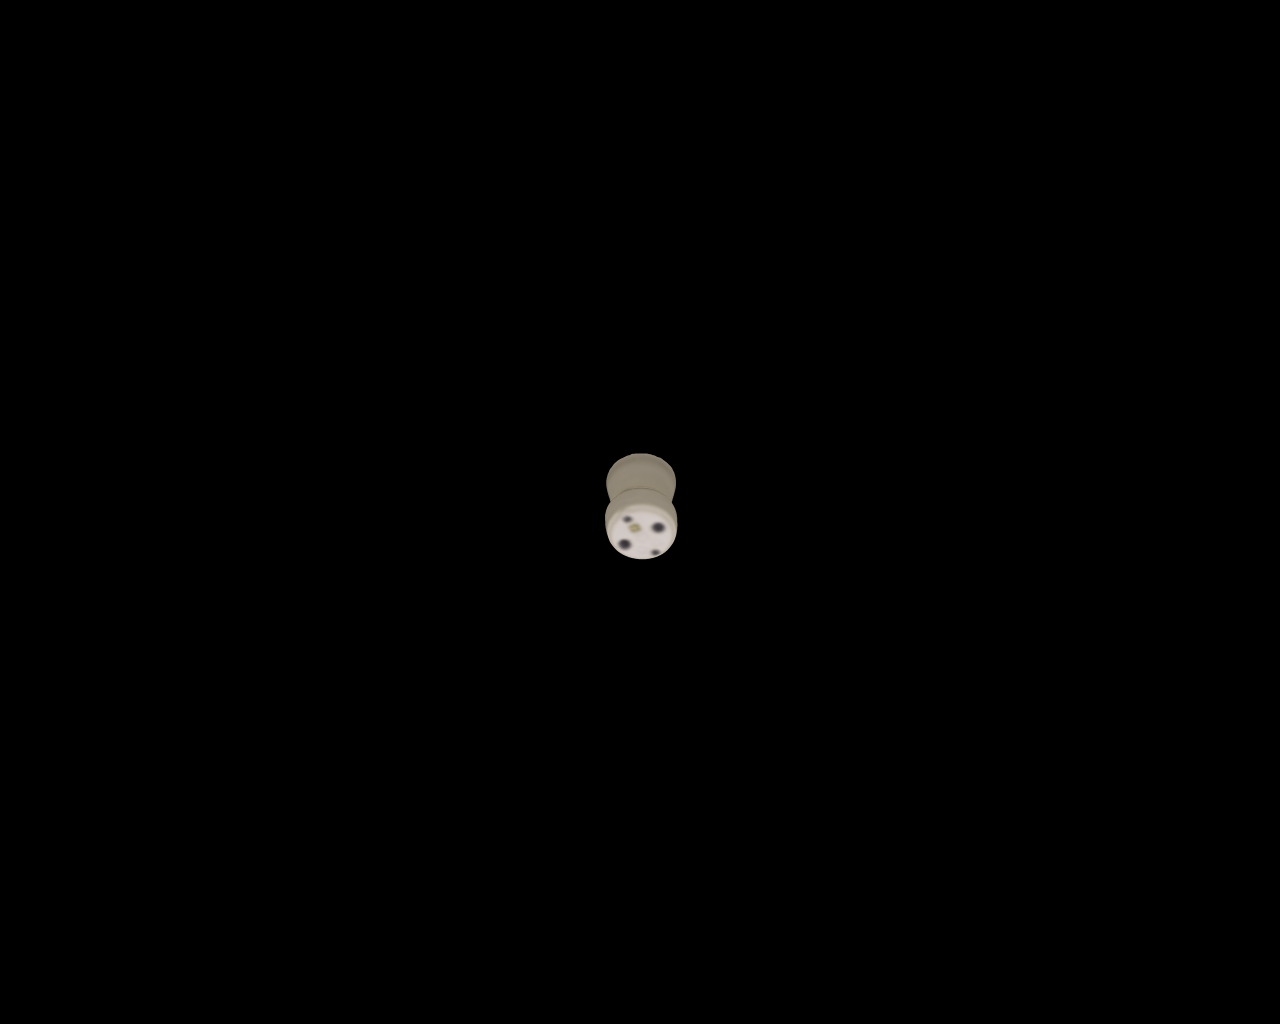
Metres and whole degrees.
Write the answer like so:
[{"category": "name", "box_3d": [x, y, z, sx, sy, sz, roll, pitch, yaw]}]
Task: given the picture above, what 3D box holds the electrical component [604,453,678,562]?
[{"category": "electrical component", "box_3d": [0.001, -0.003, 0.650, 0.045, 0.044, 0.055, 0, 38, 0]}]
